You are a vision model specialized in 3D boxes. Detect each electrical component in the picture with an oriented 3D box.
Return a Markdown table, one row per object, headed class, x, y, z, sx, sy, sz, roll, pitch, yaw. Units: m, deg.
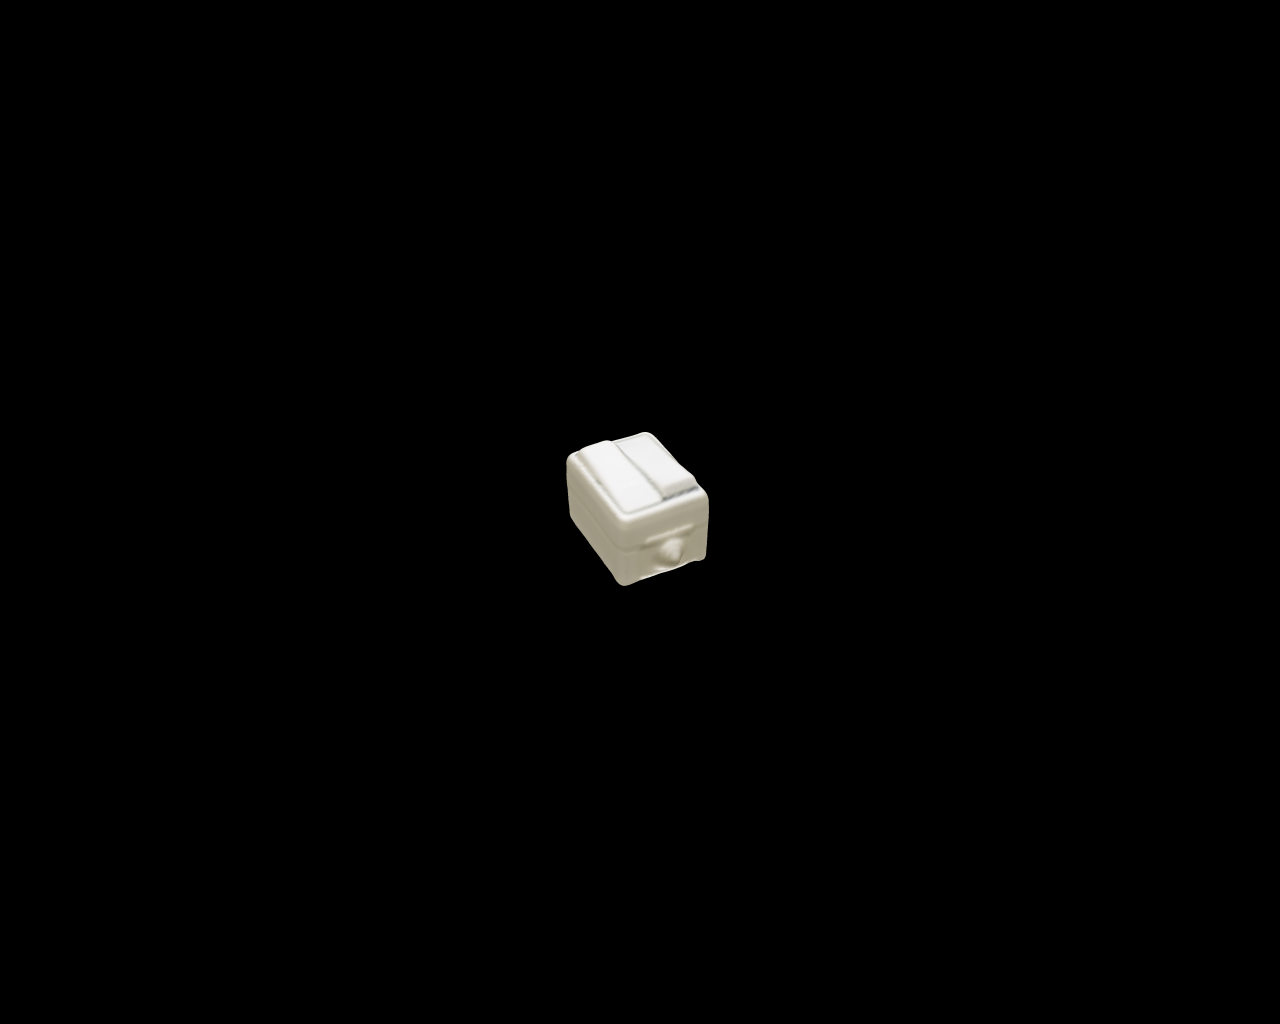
| class | x | y | z | sx | sy | sz | roll | pitch | yaw |
| --- | --- | --- | --- | --- | --- | --- | --- | --- | --- |
| electrical component | 0.001 | -0.003 | 0.650 | 0.062 | 0.061 | 0.096 | -17 | 41 | -21 |
